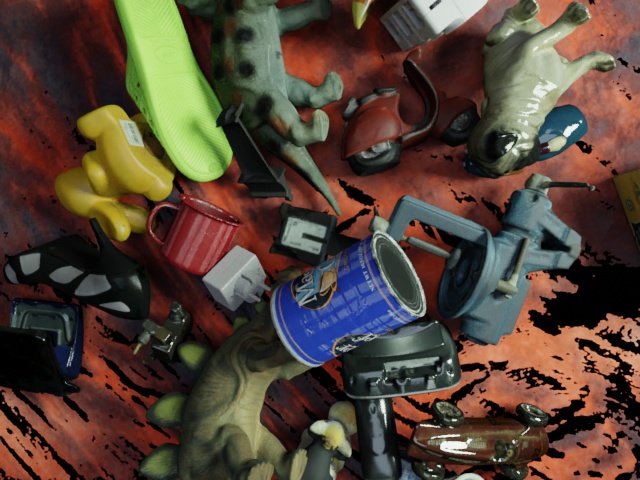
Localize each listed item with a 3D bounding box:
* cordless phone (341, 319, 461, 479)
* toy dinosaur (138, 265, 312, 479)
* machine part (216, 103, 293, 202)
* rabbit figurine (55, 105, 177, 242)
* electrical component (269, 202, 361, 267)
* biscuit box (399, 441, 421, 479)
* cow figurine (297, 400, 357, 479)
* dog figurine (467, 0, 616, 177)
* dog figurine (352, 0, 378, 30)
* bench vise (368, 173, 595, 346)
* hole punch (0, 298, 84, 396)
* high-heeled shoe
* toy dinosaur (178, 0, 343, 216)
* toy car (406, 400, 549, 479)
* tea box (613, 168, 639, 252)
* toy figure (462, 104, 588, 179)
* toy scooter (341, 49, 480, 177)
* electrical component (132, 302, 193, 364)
[{"bbox_3d":[0.102,0.194,0.651,0.147,0.088,0.184,-8,74,7],"label":"cordless phone"},{"bbox_3d":[-0.118,0.240,0.651,0.199,0.105,0.471,3,64,34],"label":"toy dinosaur"},{"bbox_3d":[-0.087,-0.105,0.683,0.084,0.138,0.039,13,51,39],"label":"machine part"},{"bbox_3d":[-0.278,-0.079,0.728,0.173,0.122,0.162,-23,95,20],"label":"rabbit figurine"},{"bbox_3d":[-0.001,-0.002,0.708,0.119,0.048,0.074,12,91,7],"label":"electrical component"},{"bbox_3d":[0.077,0.359,0.681,0.059,0.063,0.202,16,90,8],"label":"biscuit box"},{"bbox_3d":[-0.008,0.282,0.677,0.068,0.098,0.167,30,92,13],"label":"cow figurine"},{"bbox_3d":[0.217,-0.174,0.641,0.121,0.172,0.190,40,93,-22],"label":"dog figurine"},{"bbox_3d":[0.033,-0.352,0.638,0.192,0.108,0.219,5,58,10],"label":"dog figurine"},{"bbox_3d":[0.180,0.002,0.646,0.241,0.129,0.223,22,101,-5],"label":"bench vise"},{"bbox_3d":[-0.391,0.145,0.743,0.142,0.092,0.115,5,119,4],"label":"hole punch"},{"bbox_3d":[-0.326,0.064,0.721,0.249,0.086,0.145,-22,95,33],"label":"high-heeled shoe"},{"bbox_3d":[-0.079,-0.225,0.696,0.192,0.131,0.404,-2,97,28],"label":"toy dinosaur"},{"bbox_3d":[0.192,0.239,0.633,0.202,0.053,0.089,11,104,-28],"label":"toy car"},{"bbox_3d":[0.423,-0.012,0.632,0.068,0.098,0.169,-19,85,5],"label":"tea box"},{"bbox_3d":[0.254,-0.116,0.673,0.154,0.064,0.057,-26,95,5],"label":"toy figure"},{"bbox_3d":[0.103,-0.166,0.688,0.184,0.075,0.135,-19,87,3],"label":"toy scooter"},{"bbox_3d":[-0.206,0.128,0.710,0.045,0.102,0.078,18,66,4],"label":"electrical component"}]
